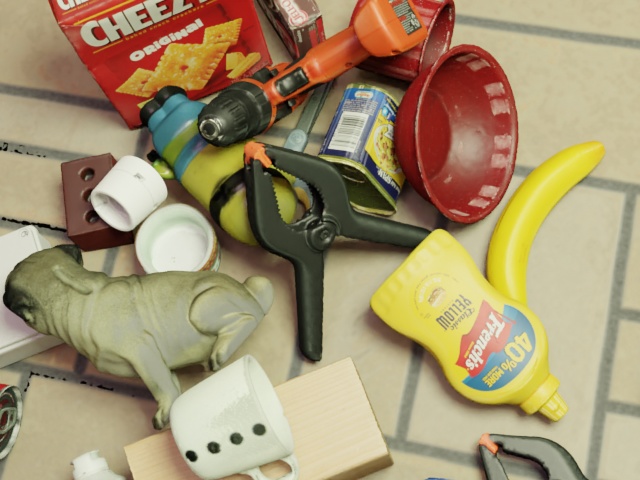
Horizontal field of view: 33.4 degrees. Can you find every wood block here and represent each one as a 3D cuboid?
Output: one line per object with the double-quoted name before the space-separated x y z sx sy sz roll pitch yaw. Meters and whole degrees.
"wood block" -0.049 0.186 0.921 0.206 0.090 0.091 -22 71 0

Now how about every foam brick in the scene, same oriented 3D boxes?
"foam brick" -0.215 -0.035 1.029 0.053 0.051 0.078 -12 72 2

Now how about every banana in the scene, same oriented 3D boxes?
"banana" 0.199 -0.014 0.983 0.069 0.037 0.197 25 78 -7

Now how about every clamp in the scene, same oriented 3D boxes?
"clamp" 0.199 0.233 0.903 0.172 0.039 0.120 29 73 20
"clamp" -0.006 0.001 0.941 0.164 0.209 0.036 -49 31 -5

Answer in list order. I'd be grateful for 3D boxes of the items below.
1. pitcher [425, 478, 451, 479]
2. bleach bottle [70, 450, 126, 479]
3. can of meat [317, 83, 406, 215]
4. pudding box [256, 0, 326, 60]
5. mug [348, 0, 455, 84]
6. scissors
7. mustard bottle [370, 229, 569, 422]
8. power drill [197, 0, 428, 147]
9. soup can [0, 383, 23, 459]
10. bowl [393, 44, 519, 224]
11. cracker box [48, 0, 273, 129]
"pitcher" 0.107 0.314 0.838 0.149 0.145 0.243 7 77 0
"bleach bottle" -0.150 0.294 0.891 0.068 0.102 0.251 -25 73 -10
"can of meat" 0.046 -0.084 0.987 0.058 0.102 0.084 11 70 35
"pudding box" -0.034 -0.233 1.049 0.039 0.090 0.113 -27 71 -5
"mug" 0.081 -0.203 1.034 0.081 0.093 0.117 19 45 17
"scissors" -0.012 -0.080 1.038 0.096 0.016 0.201 39 81 14
"mustard bottle" 0.141 0.087 0.935 0.191 0.058 0.096 44 90 6
"power drill" -0.008 -0.151 0.939 0.188 0.184 0.057 -25 101 28
"soup can" -0.333 0.159 0.975 0.102 0.068 0.068 8 74 9
"bowl" 0.116 -0.096 0.975 0.055 0.161 0.162 4 70 42
"cracker box" -0.142 -0.201 0.986 0.164 0.213 0.072 -24 71 -1
